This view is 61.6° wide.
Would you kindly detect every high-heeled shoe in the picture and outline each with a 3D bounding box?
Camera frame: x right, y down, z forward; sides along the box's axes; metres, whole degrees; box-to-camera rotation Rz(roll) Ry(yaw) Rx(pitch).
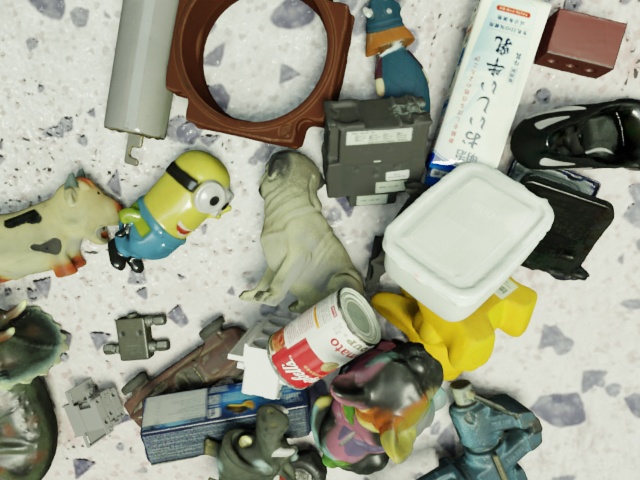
[{"bbox_3d":[0.329,-0.113,0.574,0.249,0.145,0.086,-5,96,9],"label":"high-heeled shoe"}]

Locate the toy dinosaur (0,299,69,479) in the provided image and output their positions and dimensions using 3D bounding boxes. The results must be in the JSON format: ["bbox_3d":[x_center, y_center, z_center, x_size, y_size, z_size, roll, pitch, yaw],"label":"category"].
[{"bbox_3d":[-0.420,0.249,0.714,0.192,0.131,0.404,-6,101,7],"label":"toy dinosaur"}]

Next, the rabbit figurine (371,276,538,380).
[{"bbox_3d":[0.139,0.098,0.622,0.163,0.173,0.122,33,57,26],"label":"rabbit figurine"}]

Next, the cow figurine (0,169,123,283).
[{"bbox_3d":[-0.348,-0.015,0.687,0.195,0.085,0.127,-13,105,-5],"label":"cow figurine"}]

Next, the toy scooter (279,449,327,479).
[{"bbox_3d":[-0.010,0.373,0.696,0.135,0.075,0.184,-42,87,9],"label":"toy scooter"}]

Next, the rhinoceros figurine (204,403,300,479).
[{"bbox_3d":[-0.079,0.269,0.625,0.112,0.073,0.190,4,124,-14],"label":"rhinoceros figurine"}]

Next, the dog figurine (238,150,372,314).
[{"bbox_3d":[-0.001,-0.003,0.655,0.172,0.121,0.190,20,78,-29],"label":"dog figurine"}]

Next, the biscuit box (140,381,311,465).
[{"bbox_3d":[-0.112,0.219,0.667,0.203,0.059,0.062,-7,122,-7],"label":"biscuit box"}]

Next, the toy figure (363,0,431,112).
[{"bbox_3d":[0.086,-0.214,0.636,0.058,0.064,0.154,-18,88,45],"label":"toy figure"}]

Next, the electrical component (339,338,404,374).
[{"bbox_3d":[0.060,0.178,0.681,0.075,0.048,0.119,14,98,6],"label":"electrical component"}]

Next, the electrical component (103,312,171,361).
[{"bbox_3d":[-0.250,0.129,0.724,0.094,0.021,0.063,-7,94,8],"label":"electrical component"}]

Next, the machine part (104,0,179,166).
[{"bbox_3d":[-0.214,-0.213,0.660,0.079,0.079,0.243,12,98,5],"label":"machine part"}]

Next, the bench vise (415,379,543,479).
[{"bbox_3d":[0.157,0.290,0.637,0.241,0.129,0.223,-23,109,-8],"label":"bench vise"}]

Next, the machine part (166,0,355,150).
[{"bbox_3d":[-0.070,-0.220,0.639,0.202,0.087,0.200,13,97,6],"label":"machine part"}]

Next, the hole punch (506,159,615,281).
[{"bbox_3d":[0.261,-0.029,0.629,0.142,0.092,0.115,19,126,1],"label":"hole punch"}]

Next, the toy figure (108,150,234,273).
[{"bbox_3d":[-0.190,-0.036,0.672,0.180,0.082,0.089,-36,93,10],"label":"toy figure"}]

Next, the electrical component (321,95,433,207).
[{"bbox_3d":[0.060,-0.097,0.616,0.115,0.134,0.058,-2,51,-4],"label":"electrical component"}]

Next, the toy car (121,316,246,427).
[{"bbox_3d":[-0.175,0.184,0.708,0.202,0.053,0.089,-34,94,7],"label":"toy car"}]

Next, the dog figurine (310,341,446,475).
[{"bbox_3d":[0.049,0.177,0.545,0.191,0.219,0.108,-45,74,7],"label":"dog figurine"}]

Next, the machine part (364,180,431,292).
[{"bbox_3d":[0.088,-0.008,0.628,0.039,0.084,0.138,29,121,5],"label":"machine part"}]
